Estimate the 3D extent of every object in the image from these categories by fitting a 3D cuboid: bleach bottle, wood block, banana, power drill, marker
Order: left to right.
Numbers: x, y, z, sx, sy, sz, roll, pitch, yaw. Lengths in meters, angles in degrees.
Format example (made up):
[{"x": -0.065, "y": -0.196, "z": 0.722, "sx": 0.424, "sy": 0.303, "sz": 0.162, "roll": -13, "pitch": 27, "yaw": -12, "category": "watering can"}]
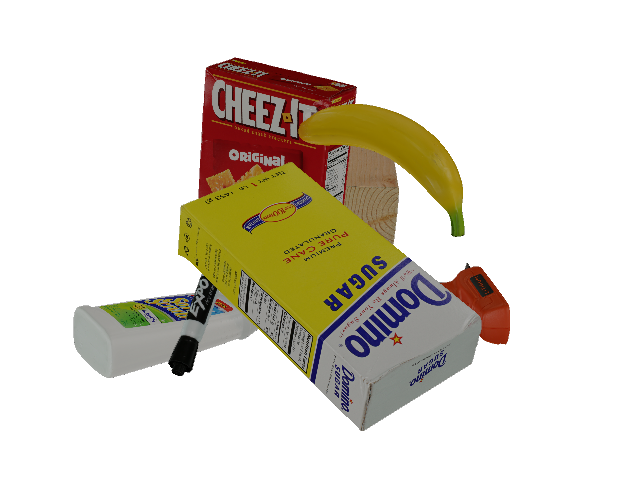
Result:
[{"x": -0.170, "y": 0.101, "z": 1.323, "sx": 0.250, "sy": 0.068, "sz": 0.103, "roll": -12, "pitch": 29, "yaw": -36, "category": "bleach bottle"}, {"x": -0.091, "y": 0.049, "z": 0.823, "sx": 0.020, "sy": 0.121, "sz": 0.020, "roll": 13, "pitch": -30, "yaw": 8, "category": "marker"}, {"x": 0.057, "y": -0.081, "z": 1.514, "sx": 0.091, "sy": 0.090, "sz": 0.206, "roll": 2, "pitch": 28, "yaw": -2, "category": "wood block"}, {"x": 0.054, "y": -0.078, "z": 0.913, "sx": 0.198, "sy": 0.070, "sz": 0.037, "roll": 37, "pitch": 23, "yaw": 35, "category": "banana"}, {"x": 0.102, "y": 0.086, "z": 1.136, "sx": 0.187, "sy": 0.057, "sz": 0.184, "roll": -5, "pitch": 28, "yaw": -10, "category": "power drill"}]

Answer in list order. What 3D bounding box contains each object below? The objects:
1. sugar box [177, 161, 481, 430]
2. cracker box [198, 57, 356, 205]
[{"x": 0.002, "y": 0.026, "z": 0.638, "sx": 0.093, "sy": 0.048, "sz": 0.176, "roll": -26, "pitch": 49, "yaw": -34, "category": "sugar box"}, {"x": -0.055, "y": -0.084, "z": 1.219, "sx": 0.164, "sy": 0.214, "sz": 0.072, "roll": 17, "pitch": 26, "yaw": 24, "category": "cracker box"}]
